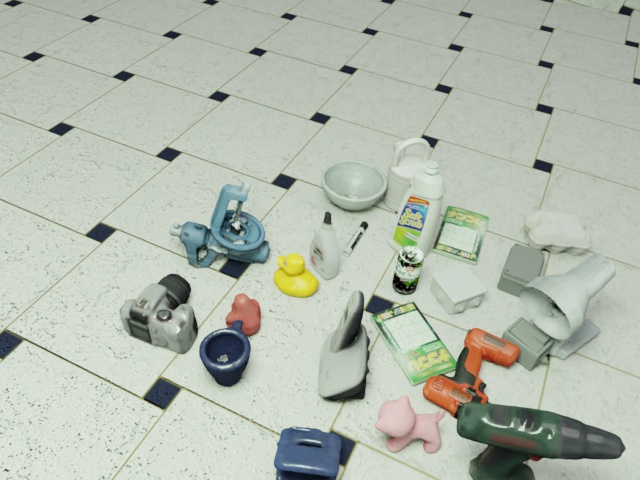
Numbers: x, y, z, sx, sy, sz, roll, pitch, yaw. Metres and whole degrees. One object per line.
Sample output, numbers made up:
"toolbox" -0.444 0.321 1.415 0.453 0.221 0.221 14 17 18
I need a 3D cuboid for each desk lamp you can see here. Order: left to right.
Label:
"desk lamp" 0.479 0.130 1.115 0.204 0.214 0.117 -24 51 -27

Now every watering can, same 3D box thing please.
"watering can" 0.215 -0.176 1.422 0.101 0.194 0.172 -20 49 -24

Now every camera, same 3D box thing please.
"camera" -0.299 0.130 1.126 0.143 0.101 0.137 17 45 13

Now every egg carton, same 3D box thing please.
"egg carton" 0.570 -0.017 1.380 0.150 0.069 0.107 5 44 0

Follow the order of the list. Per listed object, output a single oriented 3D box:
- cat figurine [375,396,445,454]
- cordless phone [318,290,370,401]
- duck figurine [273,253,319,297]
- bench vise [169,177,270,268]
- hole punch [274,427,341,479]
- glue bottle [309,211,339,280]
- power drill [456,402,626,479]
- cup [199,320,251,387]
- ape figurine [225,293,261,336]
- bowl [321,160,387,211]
"cat figurine" 0.150 0.307 0.971 0.128 0.118 0.067 -1 44 -6
"cordless phone" 0.049 0.191 1.034 0.094 0.185 0.147 3 44 -2
"duck figurine" -0.050 0.068 1.223 0.104 0.086 0.078 23 47 18
"bench vise" -0.210 -0.028 1.212 0.208 0.220 0.121 -11 46 -16
"hole punch" -0.021 0.350 0.930 0.108 0.091 0.101 7 44 2
"glue bottle" 0.011 0.004 1.232 0.037 0.173 0.078 -27 52 -29
"power drill" 0.320 0.332 0.895 0.229 0.208 0.076 14 45 9
"cup" -0.168 0.214 1.055 0.091 0.095 0.118 13 44 8
"ape figurine" -0.151 0.141 1.134 0.078 0.092 0.076 -17 48 -21
"bowl" 0.083 -0.126 1.445 0.167 0.075 0.167 3 44 -2
